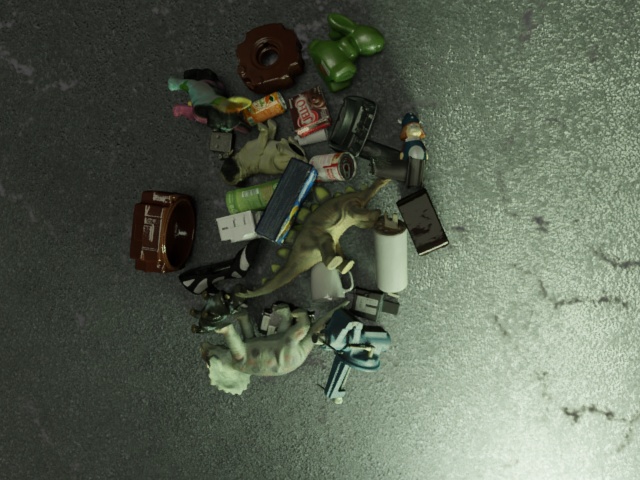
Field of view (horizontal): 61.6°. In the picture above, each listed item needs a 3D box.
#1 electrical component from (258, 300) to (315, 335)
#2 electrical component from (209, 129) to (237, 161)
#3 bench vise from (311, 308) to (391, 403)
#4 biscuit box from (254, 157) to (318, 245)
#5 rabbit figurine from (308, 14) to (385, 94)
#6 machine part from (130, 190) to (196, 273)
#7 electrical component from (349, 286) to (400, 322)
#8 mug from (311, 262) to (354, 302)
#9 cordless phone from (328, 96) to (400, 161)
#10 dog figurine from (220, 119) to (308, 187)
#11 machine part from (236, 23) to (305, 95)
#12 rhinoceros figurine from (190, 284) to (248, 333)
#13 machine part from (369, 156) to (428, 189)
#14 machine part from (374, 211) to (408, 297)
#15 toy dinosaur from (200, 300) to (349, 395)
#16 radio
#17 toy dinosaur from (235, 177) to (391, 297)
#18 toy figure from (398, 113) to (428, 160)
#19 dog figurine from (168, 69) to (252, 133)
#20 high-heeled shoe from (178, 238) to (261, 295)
[{"bbox_3d":[-0.090,0.220,1.373,0.134,0.058,0.114,16,94,11],"label":"electrical component"},{"bbox_3d":[-0.250,-0.257,1.394,0.078,0.045,0.102,13,95,10],"label":"electrical component"},{"bbox_3d":[0.059,0.287,1.283,0.129,0.223,0.240,32,109,41],"label":"bench vise"},{"bbox_3d":[-0.077,-0.091,1.264,0.063,0.059,0.202,25,84,15],"label":"biscuit box"},{"bbox_3d":[0.068,-0.462,1.302,0.170,0.121,0.159,-32,78,-7],"label":"rabbit figurine"},{"bbox_3d":[-0.388,-0.021,1.352,0.087,0.201,0.200,7,93,7],"label":"machine part"},{"bbox_3d":[0.135,0.163,1.329,0.119,0.048,0.074,16,97,12],"label":"electrical component"},{"bbox_3d":[0.025,0.094,1.333,0.110,0.080,0.107,-14,78,17],"label":"mug"},{"bbox_3d":[0.124,-0.260,1.309,0.184,0.089,0.146,21,96,-1],"label":"cordless phone"},{"bbox_3d":[-0.143,-0.184,1.358,0.172,0.121,0.190,45,114,10],"label":"dog figurine"},{"bbox_3d":[-0.125,-0.452,1.337,0.179,0.056,0.179,-3,77,13],"label":"machine part"},{"bbox_3d":[-0.254,0.178,1.370,0.190,0.112,0.073,-42,44,31],"label":"rhinoceros figurine"},{"bbox_3d":[0.182,-0.163,1.266,0.139,0.039,0.084,13,118,19],"label":"machine part"},{"bbox_3d":[0.166,0.037,1.264,0.079,0.079,0.242,2,126,12],"label":"machine part"},{"bbox_3d":[-0.117,0.263,1.298,0.405,0.131,0.192,-8,104,8],"label":"toy dinosaur"},{"bbox_3d":[0.232,-0.043,1.209,0.073,0.229,0.131,-24,90,13],"label":"radio"},{"bbox_3d":[-0.003,-0.004,1.296,0.471,0.105,0.199,-46,60,-9],"label":"toy dinosaur"},{"bbox_3d":[0.225,-0.231,1.291,0.064,0.058,0.154,-6,91,-32],"label":"toy figure"},{"bbox_3d":[-0.247,-0.335,1.312,0.219,0.191,0.108,20,128,18],"label":"dog figurine"},{"bbox_3d":[-0.257,0.057,1.370,0.145,0.086,0.248,29,120,-11],"label":"high-heeled shoe"}]
